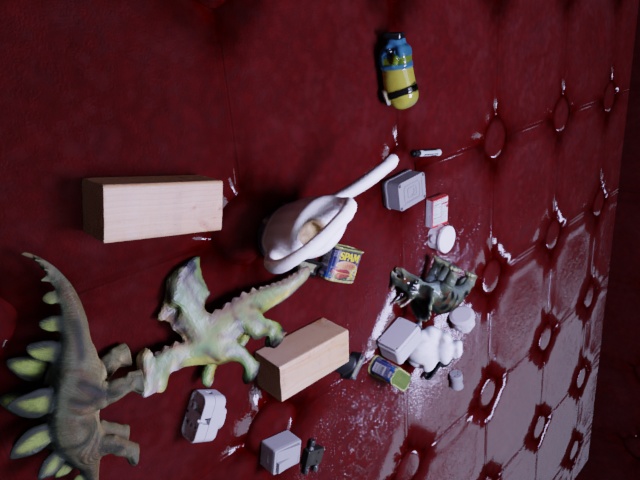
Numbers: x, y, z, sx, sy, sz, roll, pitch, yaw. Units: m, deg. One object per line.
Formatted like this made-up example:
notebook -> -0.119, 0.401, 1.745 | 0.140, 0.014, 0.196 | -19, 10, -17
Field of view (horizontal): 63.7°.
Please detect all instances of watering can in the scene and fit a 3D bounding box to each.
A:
watering can -> 0.003, -0.053, 1.046 | 0.353, 0.103, 0.224 | -45, -159, -26

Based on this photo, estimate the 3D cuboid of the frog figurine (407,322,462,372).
frog figurine -> 0.328, 0.321, 1.501 | 0.122, 0.137, 0.160 | 9, -175, -44

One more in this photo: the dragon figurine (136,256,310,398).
dragon figurine -> -0.192, 0.136, 0.998 | 0.122, 0.239, 0.418 | -1, -136, 46
